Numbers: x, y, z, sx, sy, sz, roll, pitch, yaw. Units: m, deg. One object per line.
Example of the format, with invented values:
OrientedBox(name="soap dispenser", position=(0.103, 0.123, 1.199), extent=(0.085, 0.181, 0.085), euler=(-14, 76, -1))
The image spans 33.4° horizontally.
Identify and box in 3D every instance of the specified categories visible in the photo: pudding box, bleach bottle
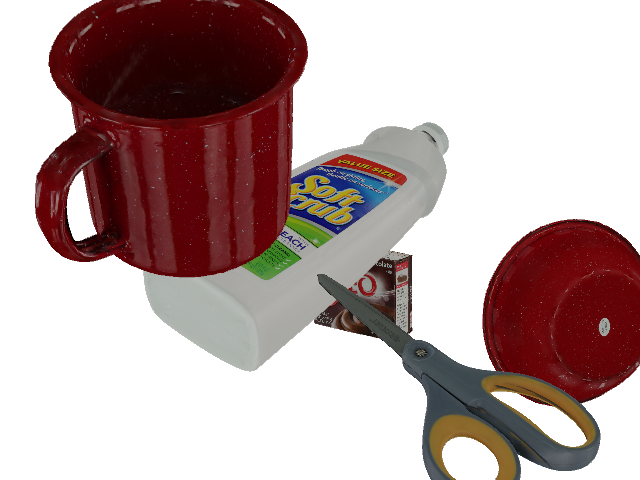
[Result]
OrientedBox(name="pudding box", position=(0.044, 0.052, 1.144), extent=(0.114, 0.090, 0.039), euler=(9, 19, 35))
OrientedBox(name="bleach bottle", position=(0.001, -0.017, 0.737), extent=(0.103, 0.068, 0.250), euler=(29, 48, 26))

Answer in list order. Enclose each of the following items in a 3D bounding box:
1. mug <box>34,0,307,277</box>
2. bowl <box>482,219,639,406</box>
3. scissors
OrientedBox(name="mug", position=(-0.059, -0.033, 0.406), extent=(0.093, 0.081, 0.117), euler=(27, 49, 25))
OrientedBox(name="bowl", position=(0.218, 0.065, 0.878), extent=(0.162, 0.162, 0.055), euler=(0, 8, -17))
OrientedBox(name="scissors", position=(0.049, 0.078, 0.570), extent=(0.202, 0.016, 0.096), euler=(23, 45, 33))
